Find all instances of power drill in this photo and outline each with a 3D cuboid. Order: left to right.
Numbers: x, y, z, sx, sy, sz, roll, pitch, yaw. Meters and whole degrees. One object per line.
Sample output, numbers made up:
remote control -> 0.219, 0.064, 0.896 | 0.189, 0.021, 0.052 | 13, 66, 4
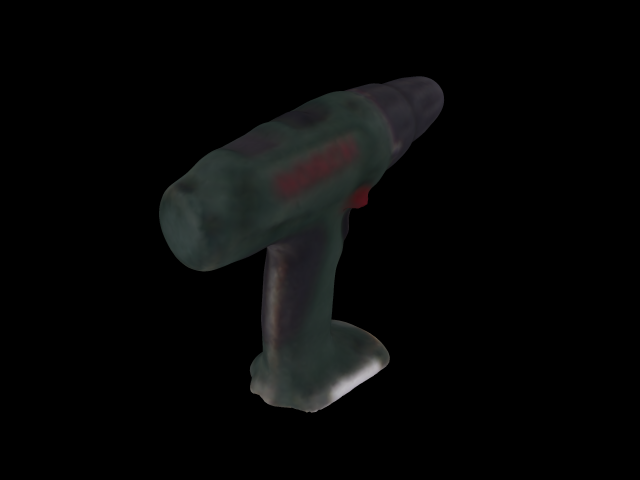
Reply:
power drill -> 0.004, 0.001, 0.400 | 0.075, 0.208, 0.230 | 22, 31, 41
